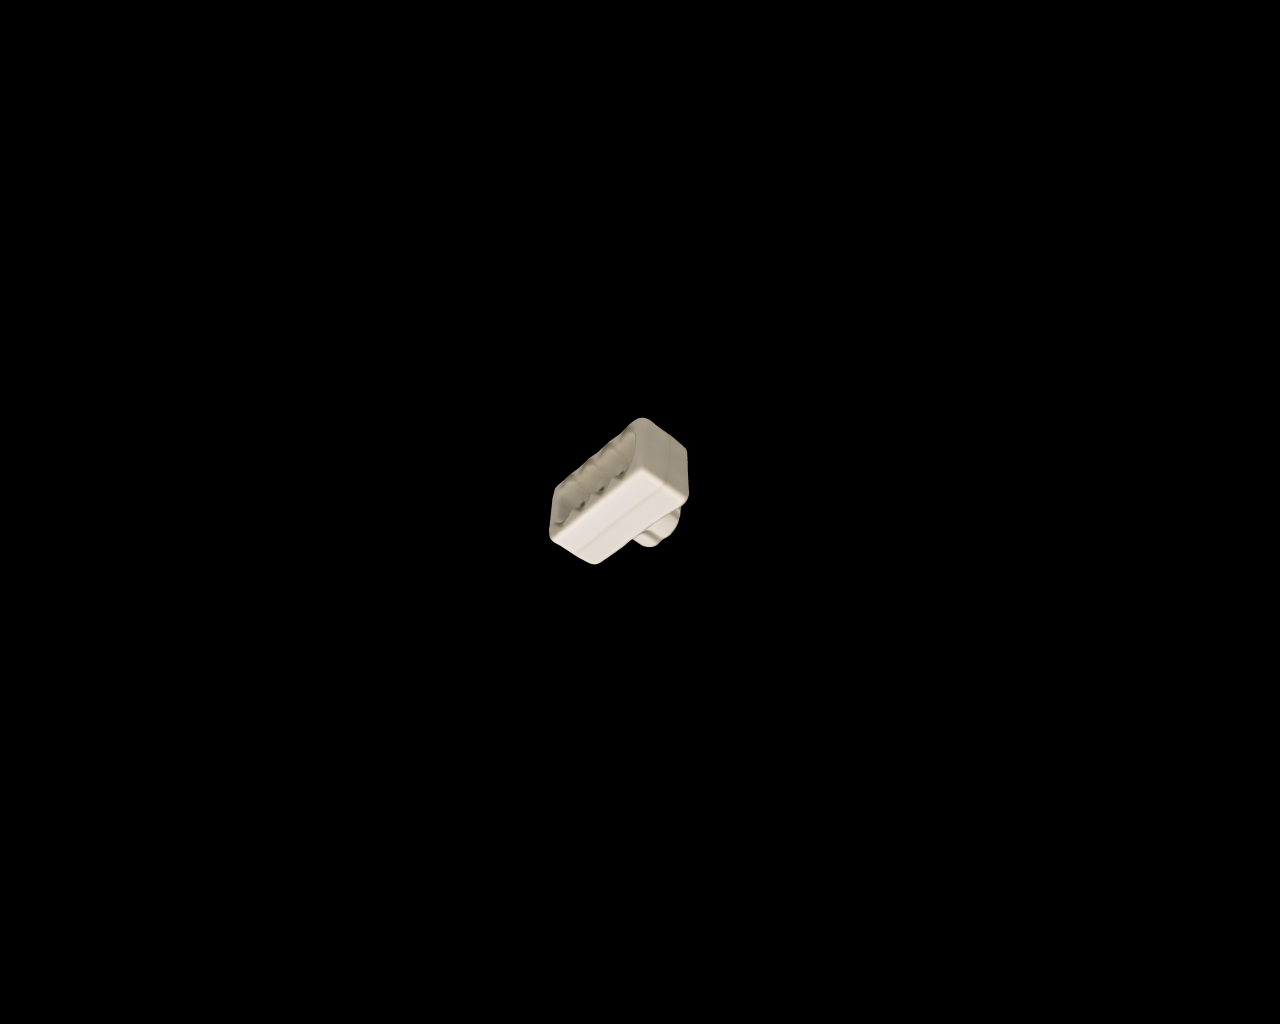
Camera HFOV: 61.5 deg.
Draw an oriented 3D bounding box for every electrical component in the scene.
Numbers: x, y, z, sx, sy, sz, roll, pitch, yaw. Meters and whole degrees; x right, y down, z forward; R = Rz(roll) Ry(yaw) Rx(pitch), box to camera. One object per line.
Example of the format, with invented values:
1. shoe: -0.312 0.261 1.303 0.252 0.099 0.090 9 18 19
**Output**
1. electrical component: 0.001 -0.003 0.650 0.075 0.047 0.083 33 -54 -29
